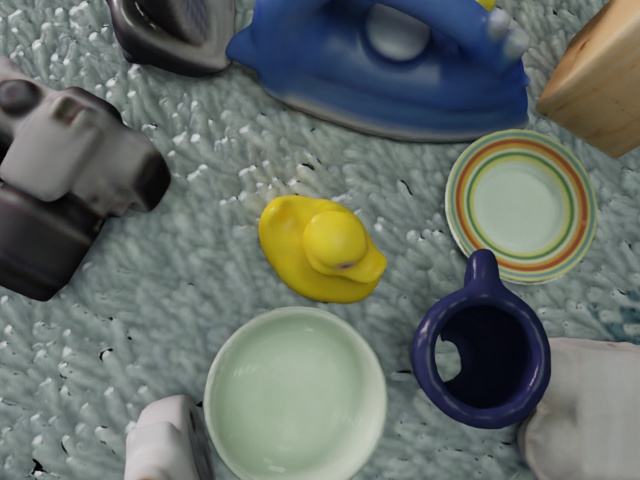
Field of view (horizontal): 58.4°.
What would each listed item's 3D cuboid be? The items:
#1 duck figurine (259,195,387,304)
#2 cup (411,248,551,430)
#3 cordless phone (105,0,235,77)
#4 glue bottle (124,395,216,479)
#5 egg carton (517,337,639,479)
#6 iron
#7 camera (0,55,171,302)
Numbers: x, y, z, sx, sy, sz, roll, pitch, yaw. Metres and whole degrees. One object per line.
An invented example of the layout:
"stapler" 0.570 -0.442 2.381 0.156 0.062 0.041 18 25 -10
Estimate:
"duck figurine" 0.004 0.001 0.418 0.104 0.086 0.077 34 77 1
"cup" 0.102 0.070 0.412 0.092 0.095 0.118 5 78 -6
"cordless phone" -0.109 -0.213 0.396 0.094 0.185 0.147 -4 79 -7
"glue bottle" -0.091 0.135 0.335 0.037 0.173 0.078 -15 81 -9
"egg carton" 0.221 0.130 0.428 0.150 0.069 0.107 5 78 -6
"iron" 0.064 -0.154 0.428 0.258 0.141 0.119 18 77 -3
"camera" -0.197 -0.038 0.394 0.143 0.100 0.137 27 77 -1
